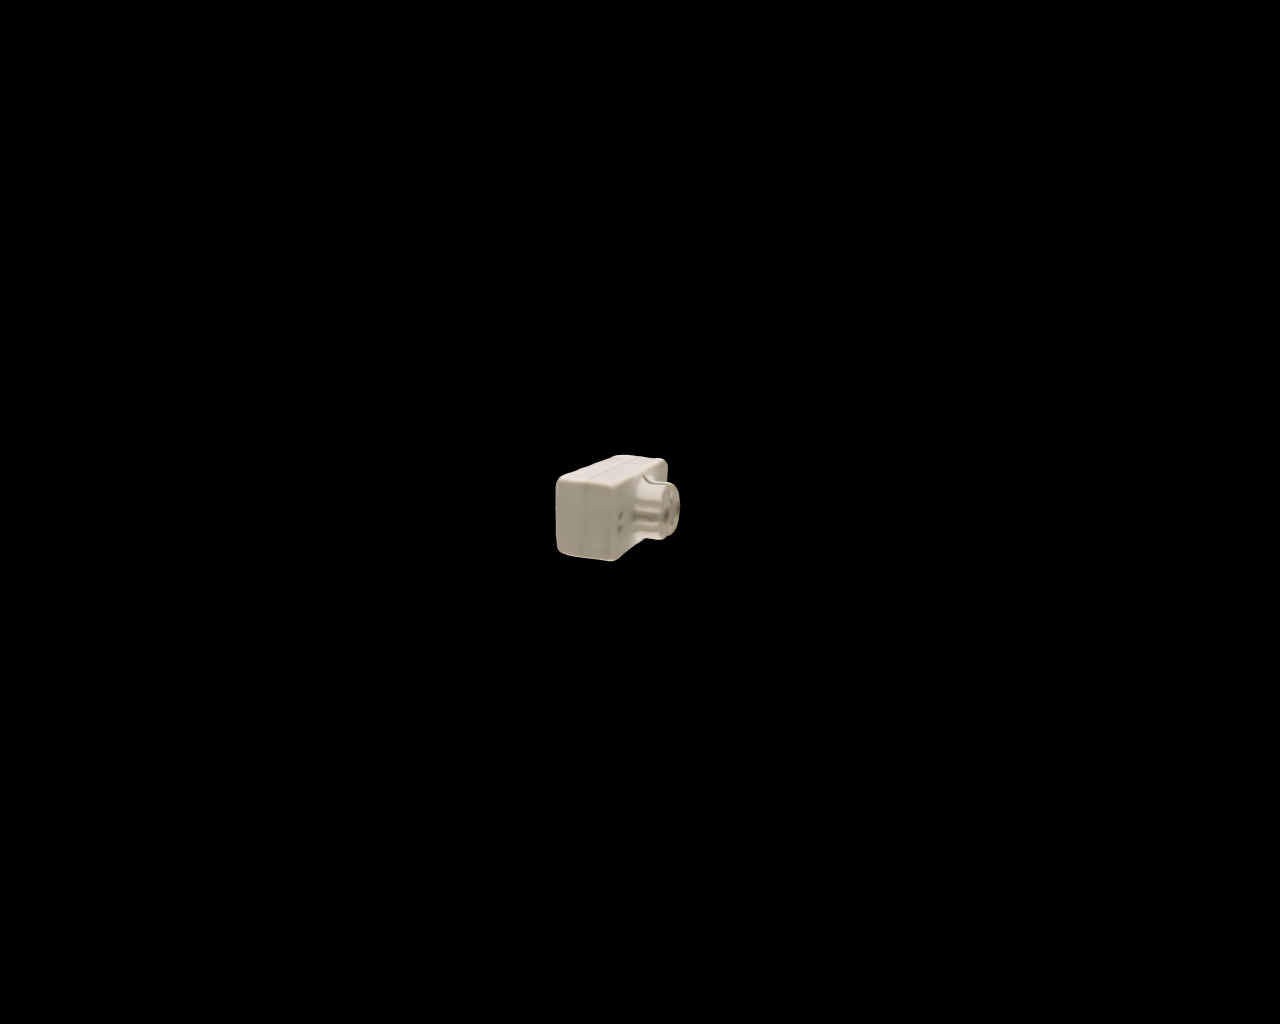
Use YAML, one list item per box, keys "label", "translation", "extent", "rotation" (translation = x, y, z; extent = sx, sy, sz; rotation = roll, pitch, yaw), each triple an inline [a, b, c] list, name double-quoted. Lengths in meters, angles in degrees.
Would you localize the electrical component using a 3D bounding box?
- label: "electrical component"
  translation: [0.001, -0.003, 0.650]
  extent: [0.076, 0.047, 0.083]
  rotation: [6, 15, 23]
